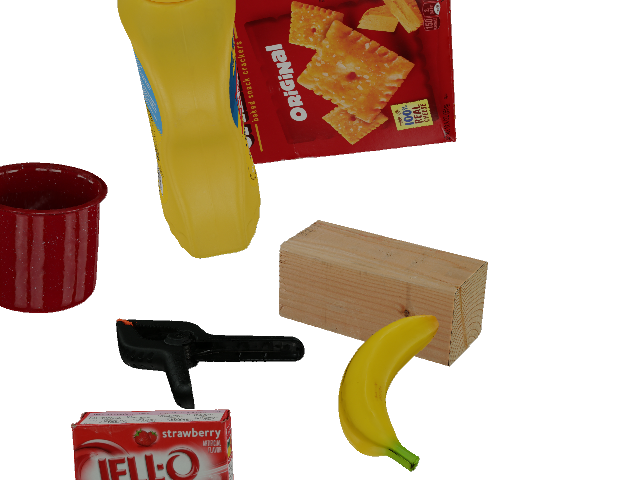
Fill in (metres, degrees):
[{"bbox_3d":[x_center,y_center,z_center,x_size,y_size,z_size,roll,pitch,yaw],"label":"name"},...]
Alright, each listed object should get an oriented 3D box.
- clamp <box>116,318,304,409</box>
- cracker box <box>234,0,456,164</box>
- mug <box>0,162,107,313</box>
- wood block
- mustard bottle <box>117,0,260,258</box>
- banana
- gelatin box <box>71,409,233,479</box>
[{"bbox_3d":[-0.145,0.117,1.089,0.210,0.036,0.164,9,19,34],"label":"clamp"},{"bbox_3d":[-0.010,-0.140,0.796,0.214,0.072,0.164,-6,-44,4],"label":"cracker box"},{"bbox_3d":[-0.209,0.000,0.749,0.117,0.081,0.093,-7,27,-29],"label":"mug"},{"bbox_3d":[0.065,0.054,1.155,0.206,0.091,0.090,15,27,27],"label":"wood block"},{"bbox_3d":[-0.069,-0.085,0.559,0.058,0.096,0.192,-9,-41,-4],"label":"mustard bottle"},{"bbox_3d":[0.052,0.114,0.859,0.069,0.037,0.197,20,32,0],"label":"banana"},{"bbox_3d":[-0.094,0.136,0.608,0.089,0.073,0.030,-1,6,3],"label":"gelatin box"}]
